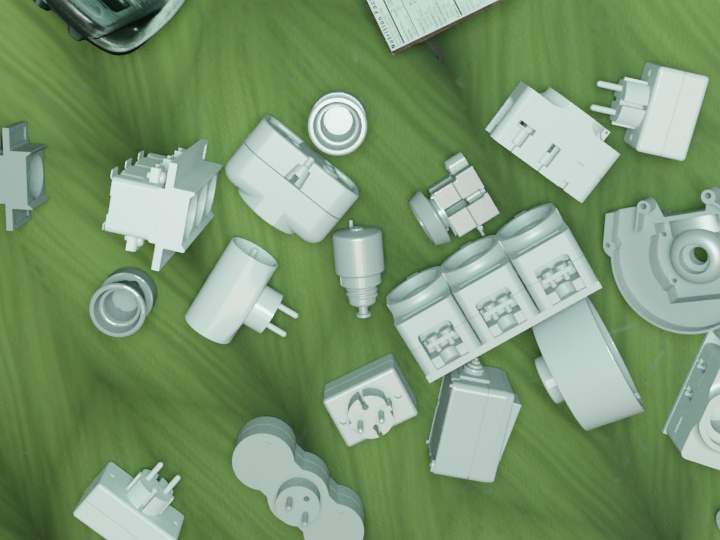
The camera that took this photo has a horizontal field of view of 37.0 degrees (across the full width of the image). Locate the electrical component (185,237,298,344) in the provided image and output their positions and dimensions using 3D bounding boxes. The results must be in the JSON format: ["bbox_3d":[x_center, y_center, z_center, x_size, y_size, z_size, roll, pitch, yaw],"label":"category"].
[{"bbox_3d":[-0.089,0.026,0.875,0.079,0.043,0.077,31,103,-8],"label":"electrical component"}]

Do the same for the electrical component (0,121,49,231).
[{"bbox_3d":[-0.283,-0.075,0.848,0.064,0.042,0.081,3,105,1],"label":"electrical component"}]

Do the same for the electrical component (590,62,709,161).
[{"bbox_3d":[0.218,-0.127,0.833,0.077,0.047,0.065,12,105,-3],"label":"electrical component"}]

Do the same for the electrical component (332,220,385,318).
[{"bbox_3d":[0.000,0.000,0.870,0.040,0.040,0.078,-4,105,1],"label":"electrical component"}]

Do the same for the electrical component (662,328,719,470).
[{"bbox_3d":[0.341,0.079,0.882,0.105,0.060,0.186,18,104,-5],"label":"electrical component"}]

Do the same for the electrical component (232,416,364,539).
[{"bbox_3d":[-0.052,0.190,0.905,0.052,0.073,0.138,-41,101,10],"label":"electrical component"}]

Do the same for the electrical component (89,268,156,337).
[{"bbox_3d":[-0.190,0.025,0.869,0.045,0.055,0.045,0,105,0],"label":"electrical component"}]

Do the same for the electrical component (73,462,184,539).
[{"bbox_3d":[-0.185,0.197,0.920,0.083,0.047,0.075,39,101,-10],"label":"electrical component"}]

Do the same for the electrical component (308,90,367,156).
[{"bbox_3d":[-0.017,-0.115,0.831,0.045,0.055,0.045,0,105,0],"label":"electrical component"}]

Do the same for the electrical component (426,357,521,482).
[{"bbox_3d":[0.095,0.119,0.892,0.061,0.061,0.096,11,105,-3],"label":"electrical component"}]

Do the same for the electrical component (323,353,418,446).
[{"bbox_3d":[0.009,0.113,0.882,0.066,0.076,0.047,-26,104,7],"label":"electrical component"}]

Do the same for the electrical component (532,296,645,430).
[{"bbox_3d":[0.175,0.076,0.860,0.060,0.108,0.108,-28,104,13],"label":"electrical component"}]

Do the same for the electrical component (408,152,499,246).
[{"bbox_3d":[0.073,-0.051,0.854,0.055,0.048,0.066,-32,103,0],"label":"electrical component"}]

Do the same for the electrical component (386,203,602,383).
[{"bbox_3d":[0.101,0.013,0.848,0.150,0.089,0.061,-30,103,8],"label":"electrical component"}]

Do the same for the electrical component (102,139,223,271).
[{"bbox_3d":[-0.148,-0.055,0.813,0.063,0.121,0.078,12,105,-1],"label":"electrical component"}]

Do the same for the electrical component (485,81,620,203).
[{"bbox_3d":[0.152,-0.104,0.837,0.089,0.050,0.055,35,103,-9],"label":"electrical component"}]

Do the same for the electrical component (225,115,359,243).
[{"bbox_3d":[-0.056,-0.068,0.844,0.095,0.053,0.059,39,102,-10],"label":"electrical component"}]
